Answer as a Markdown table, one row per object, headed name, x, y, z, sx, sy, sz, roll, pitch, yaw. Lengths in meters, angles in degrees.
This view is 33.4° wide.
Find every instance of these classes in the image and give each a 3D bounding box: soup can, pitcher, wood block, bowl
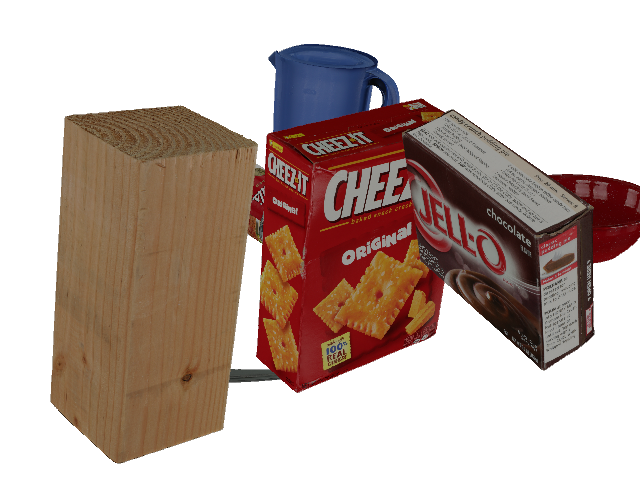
| name | x | y | z | sx | sy | sz | roll | pitch | yaw |
| --- | --- | --- | --- | --- | --- | --- | --- | --- | --- |
| soup can | -0.067 | -0.041 | 1.104 | 0.068 | 0.068 | 0.102 | 0 | 26 | -48 |
| pitcher | 0.006 | -0.129 | 1.403 | 0.144 | 0.243 | 0.149 | -2 | 23 | -18 |
| wood block | -0.112 | 0.026 | 0.694 | 0.090 | 0.206 | 0.090 | -12 | 30 | -40 |
| bowl | 0.265 | -0.019 | 1.102 | 0.162 | 0.055 | 0.162 | -2 | 23 | 0 |

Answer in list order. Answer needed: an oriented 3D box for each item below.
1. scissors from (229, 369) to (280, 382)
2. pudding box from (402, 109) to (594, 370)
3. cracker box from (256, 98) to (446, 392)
| name | x | y | z | sx | sy | sz | roll | pitch | yaw |
| --- | --- | --- | --- | --- | --- | --- | --- | --- | --- |
| scissors | -0.138 | 0.112 | 0.959 | 0.201 | 0.016 | 0.096 | -8 | 32 | -18 |
| pudding box | 0.090 | -0.003 | 0.543 | 0.039 | 0.090 | 0.114 | -29 | 42 | -18 |
| cracker box | 0.034 | 0.004 | 0.895 | 0.163 | 0.214 | 0.072 | -17 | 37 | -34 |
